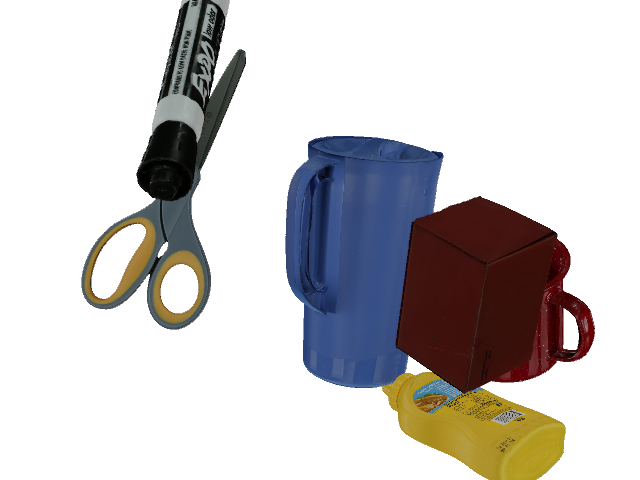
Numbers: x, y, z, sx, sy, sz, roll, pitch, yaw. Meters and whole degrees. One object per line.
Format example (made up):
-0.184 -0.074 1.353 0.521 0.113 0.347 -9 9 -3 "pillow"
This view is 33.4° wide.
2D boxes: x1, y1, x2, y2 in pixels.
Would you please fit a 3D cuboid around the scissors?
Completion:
-0.082 -0.025 0.730 0.096 0.202 0.016 39 -2 4 "scissors"

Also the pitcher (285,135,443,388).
0.037 0.021 1.067 0.149 0.243 0.145 5 14 -2 "pitcher"

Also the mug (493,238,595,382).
0.142 0.050 0.760 0.117 0.081 0.093 19 41 37 "mug"

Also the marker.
-0.049 -0.057 0.390 0.020 0.020 0.121 0 43 3 "marker"

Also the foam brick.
0.076 0.026 0.532 0.052 0.078 0.051 -19 38 -36 "foam brick"

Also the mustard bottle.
0.133 0.171 1.031 0.096 0.058 0.192 -17 25 -39 "mustard bottle"
